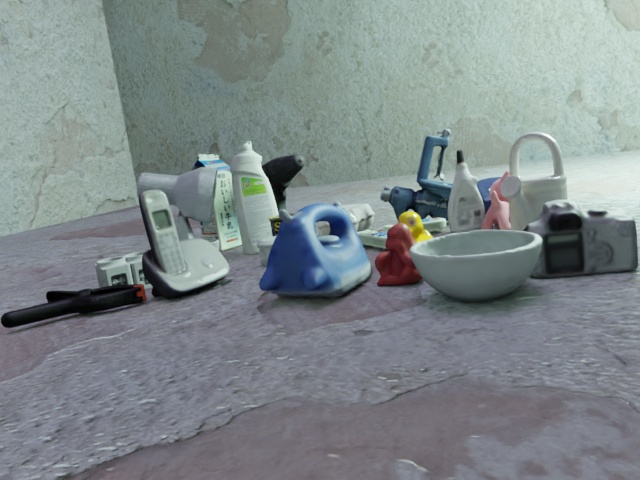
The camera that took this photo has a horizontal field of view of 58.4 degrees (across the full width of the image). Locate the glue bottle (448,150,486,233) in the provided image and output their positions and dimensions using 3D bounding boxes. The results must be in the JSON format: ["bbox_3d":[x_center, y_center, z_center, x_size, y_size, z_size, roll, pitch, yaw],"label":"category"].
[{"bbox_3d":[0.304,-0.104,1.210,0.078,0.173,0.037,-8,10,-3],"label":"glue bottle"}]

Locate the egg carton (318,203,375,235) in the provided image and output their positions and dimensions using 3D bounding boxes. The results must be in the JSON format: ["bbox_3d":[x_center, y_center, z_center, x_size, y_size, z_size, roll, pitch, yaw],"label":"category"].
[{"bbox_3d":[0.064,-0.046,1.376,0.107,0.069,0.151,-3,10,27],"label":"egg carton"}]

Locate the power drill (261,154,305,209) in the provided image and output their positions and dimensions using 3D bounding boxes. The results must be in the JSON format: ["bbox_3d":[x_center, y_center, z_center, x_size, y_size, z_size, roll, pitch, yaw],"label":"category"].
[{"bbox_3d":[-0.097,-0.104,1.431,0.076,0.208,0.228,-15,12,-36],"label":"power drill"}]

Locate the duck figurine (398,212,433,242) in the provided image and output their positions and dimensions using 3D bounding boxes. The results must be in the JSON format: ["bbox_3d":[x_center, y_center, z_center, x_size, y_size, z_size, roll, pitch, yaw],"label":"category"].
[{"bbox_3d":[0.165,-0.009,1.017,0.077,0.086,0.105,0,12,39],"label":"duck figurine"}]

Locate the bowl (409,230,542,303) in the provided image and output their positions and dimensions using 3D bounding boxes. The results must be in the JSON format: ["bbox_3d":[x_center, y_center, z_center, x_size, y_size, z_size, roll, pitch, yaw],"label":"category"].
[{"bbox_3d":[0.202,0.037,0.741,0.167,0.075,0.167,-7,9,2],"label":"bowl"}]

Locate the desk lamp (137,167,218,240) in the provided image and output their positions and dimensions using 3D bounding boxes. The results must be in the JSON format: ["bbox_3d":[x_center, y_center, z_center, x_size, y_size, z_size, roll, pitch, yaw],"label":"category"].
[{"bbox_3d":[-0.312,-0.050,1.261,0.203,0.213,0.118,-9,10,-6],"label":"desk lamp"}]

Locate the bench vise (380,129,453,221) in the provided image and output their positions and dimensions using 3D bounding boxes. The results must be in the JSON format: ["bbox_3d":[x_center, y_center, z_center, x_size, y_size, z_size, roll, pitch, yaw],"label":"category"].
[{"bbox_3d":[0.247,-0.139,1.325,0.207,0.220,0.121,-9,10,-10],"label":"bench vise"}]

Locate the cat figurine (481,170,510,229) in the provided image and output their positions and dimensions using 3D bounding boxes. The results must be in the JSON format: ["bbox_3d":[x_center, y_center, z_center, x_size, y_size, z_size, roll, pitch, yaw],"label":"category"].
[{"bbox_3d":[0.382,-0.085,1.202,0.067,0.118,0.128,-1,12,36],"label":"cat figurine"}]

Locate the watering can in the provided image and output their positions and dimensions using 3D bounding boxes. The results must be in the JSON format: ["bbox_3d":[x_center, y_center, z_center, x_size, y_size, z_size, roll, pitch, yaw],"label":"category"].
[{"bbox_3d":[0.378,-0.091,1.002,0.100,0.194,0.173,-3,11,26],"label":"watering can"}]

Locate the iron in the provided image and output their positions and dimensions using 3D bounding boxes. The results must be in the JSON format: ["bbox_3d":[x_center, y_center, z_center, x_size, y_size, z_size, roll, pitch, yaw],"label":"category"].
[{"bbox_3d":[0.008,0.003,0.900,0.118,0.141,0.259,-2,11,29],"label":"iron"}]

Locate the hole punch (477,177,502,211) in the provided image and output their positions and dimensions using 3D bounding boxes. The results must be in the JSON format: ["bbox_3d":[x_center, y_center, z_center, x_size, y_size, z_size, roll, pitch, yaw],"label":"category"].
[{"bbox_3d":[0.422,-0.100,1.343,0.108,0.091,0.101,-8,9,-1],"label":"hole punch"}]

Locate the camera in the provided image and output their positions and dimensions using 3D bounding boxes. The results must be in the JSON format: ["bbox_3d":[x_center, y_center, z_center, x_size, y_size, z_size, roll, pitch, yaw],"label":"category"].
[{"bbox_3d":[0.363,-0.012,0.825,0.143,0.101,0.137,-5,10,14],"label":"camera"}]

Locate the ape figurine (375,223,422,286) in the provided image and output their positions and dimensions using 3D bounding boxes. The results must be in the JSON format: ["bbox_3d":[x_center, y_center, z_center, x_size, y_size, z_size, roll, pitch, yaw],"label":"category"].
[{"bbox_3d":[0.120,0.020,0.858,0.076,0.092,0.077,-11,10,-19],"label":"ape figurine"}]

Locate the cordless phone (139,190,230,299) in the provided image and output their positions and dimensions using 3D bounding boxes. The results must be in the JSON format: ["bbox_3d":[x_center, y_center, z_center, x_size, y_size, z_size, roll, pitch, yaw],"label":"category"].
[{"bbox_3d":[-0.242,-0.001,0.997,0.093,0.185,0.148,-1,11,35],"label":"cordless phone"}]
